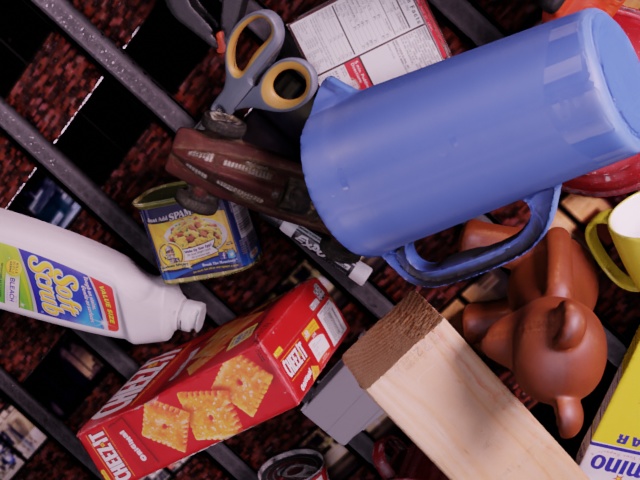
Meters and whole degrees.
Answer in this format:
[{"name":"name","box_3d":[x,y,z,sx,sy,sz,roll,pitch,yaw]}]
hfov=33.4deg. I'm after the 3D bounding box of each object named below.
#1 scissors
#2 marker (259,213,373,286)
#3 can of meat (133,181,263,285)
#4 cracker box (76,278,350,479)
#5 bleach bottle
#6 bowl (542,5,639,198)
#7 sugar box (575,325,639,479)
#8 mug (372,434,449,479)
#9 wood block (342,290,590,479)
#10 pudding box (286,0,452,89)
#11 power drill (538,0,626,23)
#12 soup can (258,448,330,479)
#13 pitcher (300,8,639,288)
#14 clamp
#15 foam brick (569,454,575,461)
[{"name":"scissors","box_3d":[-0.067,-0.110,0.936,0.096,0.016,0.202,36,129,8]},{"name":"marker","box_3d":[-0.006,0.001,0.979,0.121,0.020,0.020,34,116,3]},{"name":"can of meat","box_3d":[-0.111,-0.011,0.986,0.102,0.057,0.084,-10,108,20]},{"name":"cracker box","box_3d":[-0.094,0.127,0.974,0.214,0.164,0.072,-27,98,24]},{"name":"bleach bottle","box_3d":[-0.232,0.038,1.042,0.251,0.068,0.103,14,114,9]},{"name":"bowl","box_3d":[0.220,-0.103,0.848,0.162,0.055,0.162,6,112,15]},{"name":"sugar box","box_3d":[0.296,0.148,0.926,0.093,0.048,0.176,20,114,9]},{"name":"mug","box_3d":[0.088,0.234,1.003,0.093,0.081,0.117,-35,97,26]},{"name":"wood block","box_3d":[0.124,0.153,0.920,0.090,0.091,0.206,-43,108,0]},{"name":"pudding box","box_3d":[0.041,-0.167,0.889,0.114,0.039,0.090,-22,102,22]},{"name":"power drill","box_3d":[0.173,-0.240,0.738,0.187,0.057,0.185,20,119,-26]},{"name":"soup can","box_3d":[-0.016,0.268,1.057,0.069,0.068,0.102,-8,108,20]},{"name":"pitcher","box_3d":[0.120,-0.070,0.803,0.243,0.145,0.149,-19,144,34]},{"name":"clamp","box_3d":[-0.098,-0.247,0.902,0.120,0.039,0.171,-19,110,28]},{"name":"foam brick","box_3d":[0.217,0.243,0.969,0.051,0.078,0.053,-34,97,28]}]
